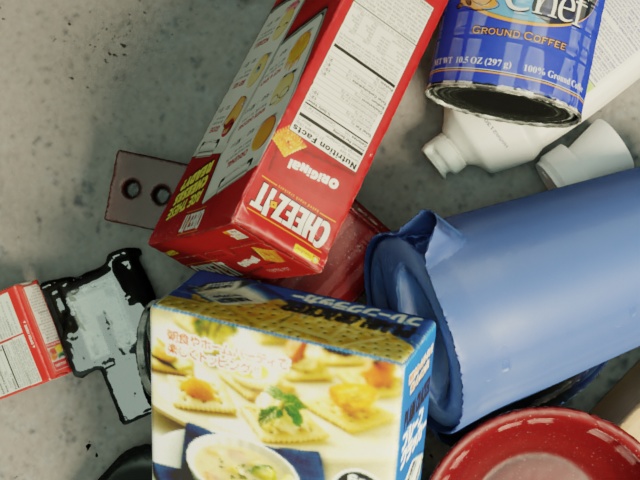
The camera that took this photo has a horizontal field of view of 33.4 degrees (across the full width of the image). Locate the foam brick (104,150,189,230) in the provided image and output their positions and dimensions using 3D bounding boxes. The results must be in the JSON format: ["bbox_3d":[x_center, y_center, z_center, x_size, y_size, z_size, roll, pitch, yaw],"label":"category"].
[{"bbox_3d":[-0.111,-0.031,0.777,0.078,0.051,0.053,11,90,3],"label":"foam brick"}]

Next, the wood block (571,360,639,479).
[{"bbox_3d":[0.217,0.166,0.740,0.090,0.091,0.206,43,91,2],"label":"wood block"}]

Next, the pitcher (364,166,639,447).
[{"bbox_3d":[0.161,0.035,0.708,0.242,0.149,0.145,-17,78,-17],"label":"pitcher"}]

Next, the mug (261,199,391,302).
[{"bbox_3d":[-0.005,0.001,0.760,0.081,0.093,0.117,-49,57,6],"label":"mug"}]

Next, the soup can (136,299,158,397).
[{"bbox_3d":[-0.068,0.074,0.744,0.102,0.069,0.068,1,89,-34],"label":"soup can"}]

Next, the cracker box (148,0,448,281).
[{"bbox_3d":[-0.013,-0.080,0.688,0.072,0.164,0.213,31,73,-20],"label":"cracker box"}]

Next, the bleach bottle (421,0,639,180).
[{"bbox_3d":[0.174,-0.138,0.760,0.251,0.068,0.102,-38,85,5],"label":"bleach bottle"}]

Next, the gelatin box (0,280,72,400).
[{"bbox_3d":[-0.233,0.078,0.781,0.089,0.030,0.073,-22,88,24],"label":"gelatin box"}]

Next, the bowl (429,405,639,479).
[{"bbox_3d":[0.141,0.182,0.670,0.162,0.055,0.162,0,88,5],"label":"bowl"}]

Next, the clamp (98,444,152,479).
[{"bbox_3d":[-0.088,0.188,0.778,0.171,0.039,0.120,-20,100,12],"label":"clamp"}]

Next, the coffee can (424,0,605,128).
[{"bbox_3d":[0.131,-0.153,0.687,0.103,0.103,0.140,12,88,3],"label":"coffee can"}]
